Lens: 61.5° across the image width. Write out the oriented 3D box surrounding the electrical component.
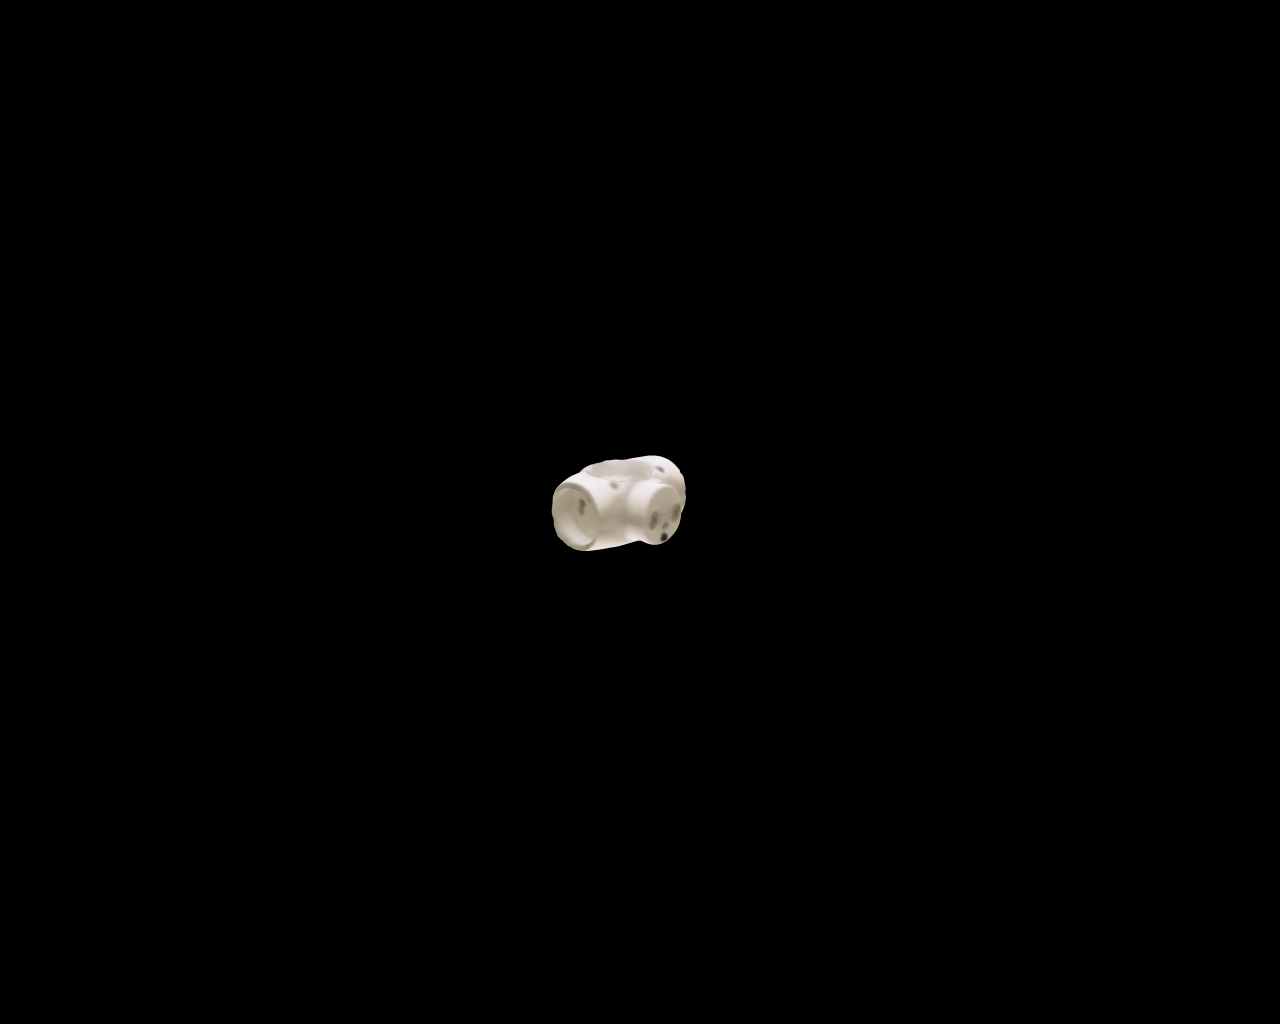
[{"bbox_3d":[0.001,-0.003,0.650,0.079,0.044,0.077,18,26,41],"label":"electrical component"}]
